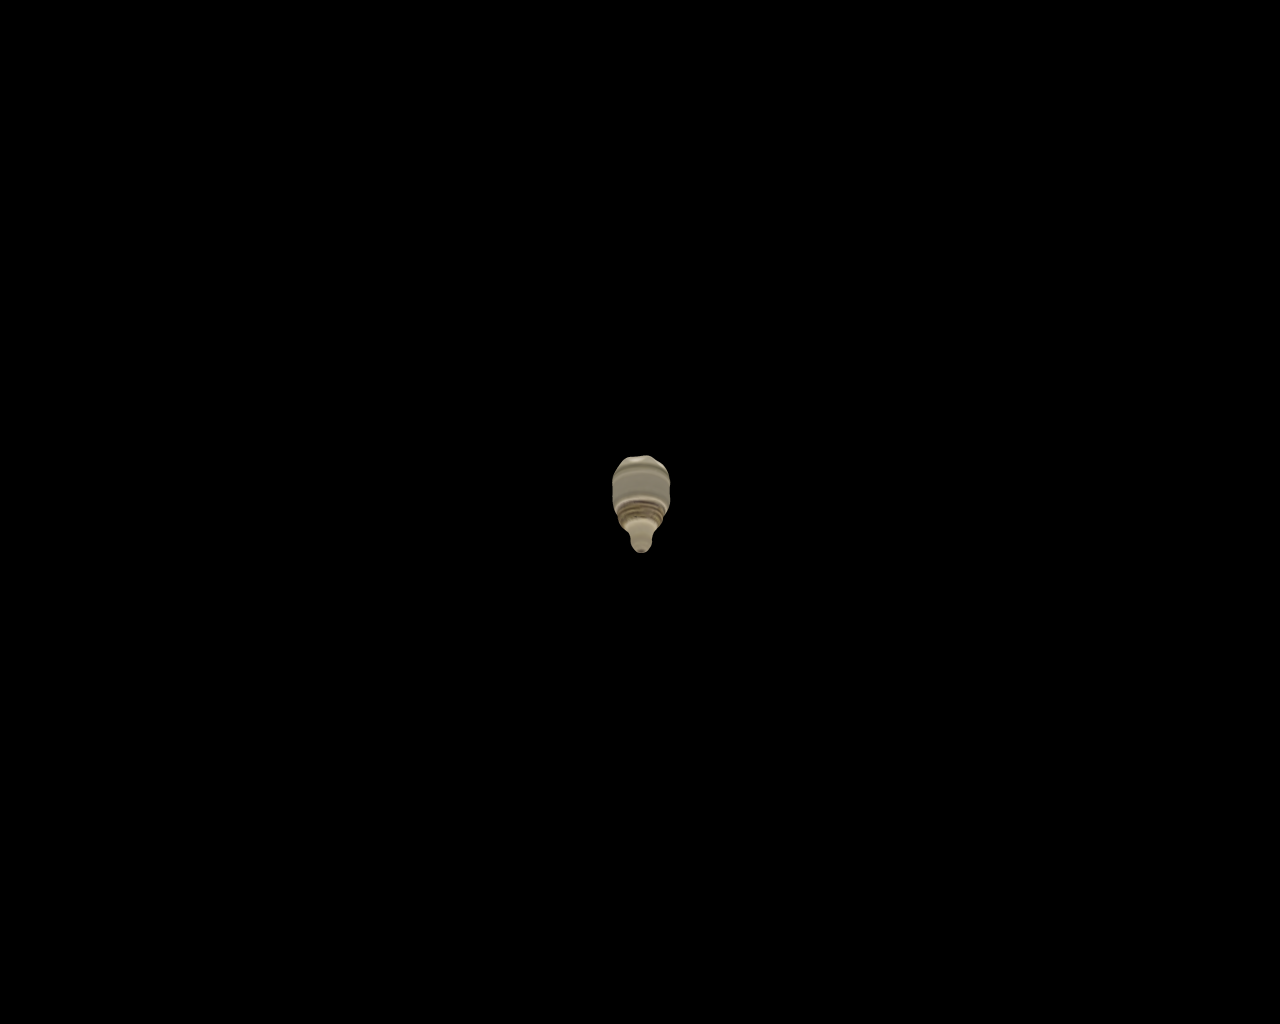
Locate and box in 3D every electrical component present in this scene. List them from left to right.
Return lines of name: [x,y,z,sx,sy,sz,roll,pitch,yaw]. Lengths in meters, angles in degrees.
electrical component: [0.001,-0.003,0.650,0.035,0.061,0.035,0,-31,0]
